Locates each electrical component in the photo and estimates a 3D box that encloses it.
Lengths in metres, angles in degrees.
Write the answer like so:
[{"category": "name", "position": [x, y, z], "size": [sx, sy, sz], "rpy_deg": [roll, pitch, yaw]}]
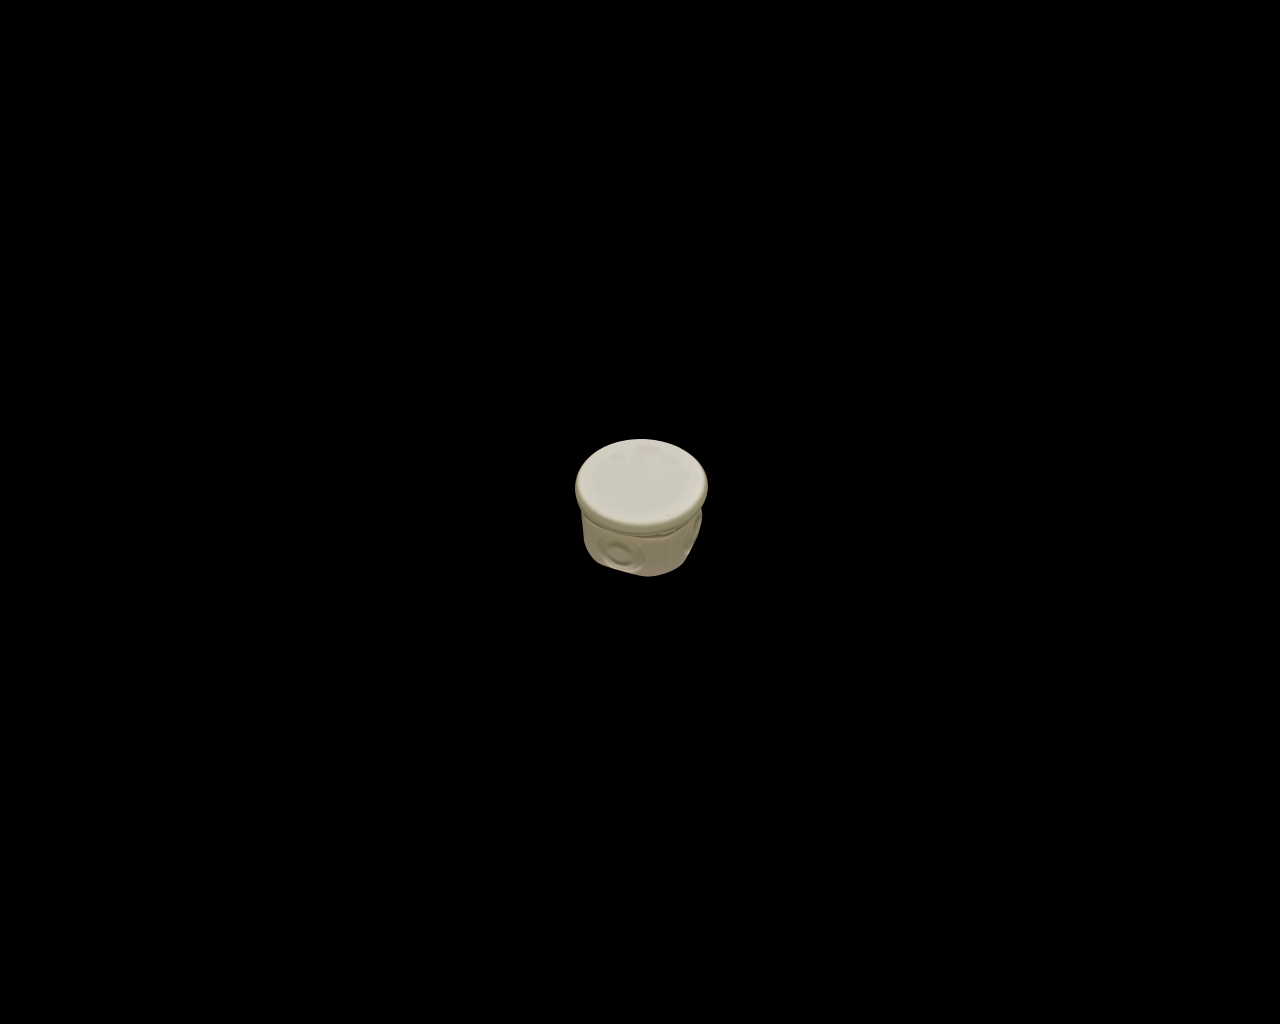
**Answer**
[{"category": "electrical component", "position": [0.001, -0.003, 0.650], "size": [0.080, 0.050, 0.080], "rpy_deg": [0, 45, 0]}]
